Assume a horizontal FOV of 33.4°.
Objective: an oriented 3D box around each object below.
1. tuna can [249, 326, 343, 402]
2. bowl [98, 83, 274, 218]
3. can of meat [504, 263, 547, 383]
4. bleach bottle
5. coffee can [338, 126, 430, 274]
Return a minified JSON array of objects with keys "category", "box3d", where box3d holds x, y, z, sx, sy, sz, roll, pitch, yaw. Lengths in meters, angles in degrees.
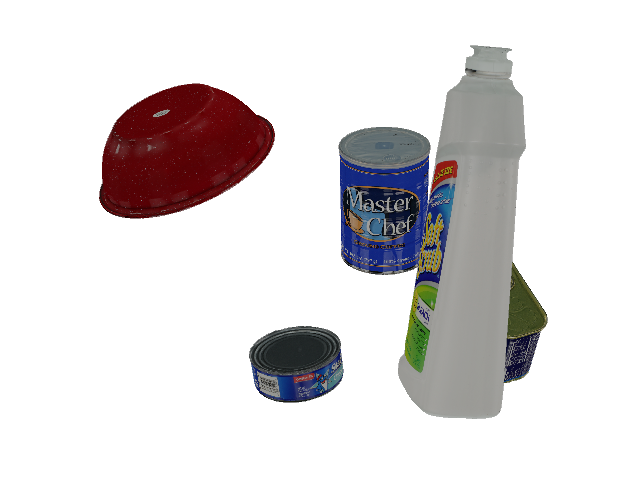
[{"category":"tuna can","box3d":[-0.022,0.115,0.991,0.086,0.034,0.086,-7,24,3]},{"category":"bowl","box3d":[-0.123,-0.086,0.901,0.162,0.055,0.162,-16,32,10]},{"category":"can of meat","box3d":[0.177,0.081,1.068,0.057,0.102,0.084,-14,-40,-15]},{"category":"bleach bottle","box3d":[0.103,-0.009,0.747,0.068,0.251,0.102,3,13,-7]},{"category":"coffee can","box3d":[0.073,-0.046,1.224,0.103,0.140,0.103,-1,29,1]}]
